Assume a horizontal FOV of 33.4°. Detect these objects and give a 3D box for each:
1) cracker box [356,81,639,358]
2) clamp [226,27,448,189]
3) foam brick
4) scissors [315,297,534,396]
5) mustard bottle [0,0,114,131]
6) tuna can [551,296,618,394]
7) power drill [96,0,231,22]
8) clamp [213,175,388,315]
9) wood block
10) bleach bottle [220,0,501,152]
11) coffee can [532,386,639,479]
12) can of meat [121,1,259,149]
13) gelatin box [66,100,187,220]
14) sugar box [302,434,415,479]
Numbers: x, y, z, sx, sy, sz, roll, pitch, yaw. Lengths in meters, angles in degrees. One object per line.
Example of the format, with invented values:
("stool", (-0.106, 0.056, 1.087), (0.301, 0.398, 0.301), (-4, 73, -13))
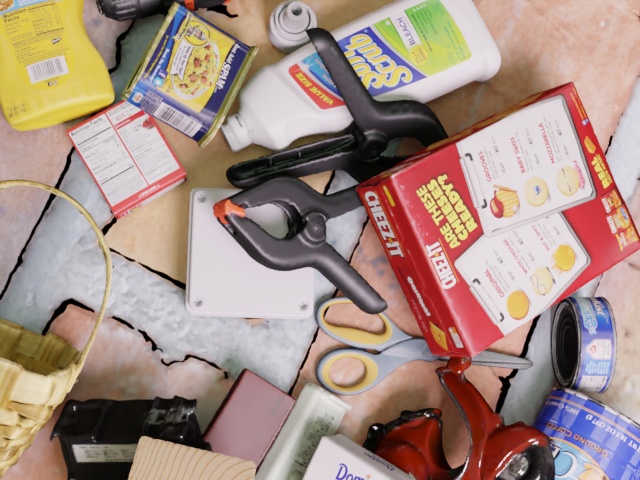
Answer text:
("cracker box", (0.157, -0.020, 0.919), (0.213, 0.072, 0.164), (-28, 97, -26))
("clamp", (0.040, -0.097, 0.924), (0.209, 0.165, 0.036), (7, 41, -24))
("foam brick", (-0.063, 0.156, 0.912), (0.053, 0.051, 0.078), (33, 79, -2))
("scissors", (0.084, 0.115, 0.954), (0.201, 0.016, 0.096), (23, 81, -3))
("mustard bottle", (-0.253, -0.198, 0.937), (0.096, 0.058, 0.191), (-18, 85, -6))
("tuna can", (0.231, 0.092, 0.940), (0.033, 0.086, 0.086), (2, 82, -4))
("power drill", (-0.131, -0.298, 0.968), (0.184, 0.057, 0.187), (-16, 87, -12))
("clamp", (-0.006, 0.001, 0.889), (0.171, 0.039, 0.120), (2, 77, -25))
("wood block", (-0.118, 0.262, 0.813), (0.090, 0.090, 0.206), (14, 123, -5))
("bleach bottle", (0.030, -0.140, 0.962), (0.250, 0.068, 0.102), (-28, 86, -8))
("coffee can", (0.211, 0.211, 0.911), (0.103, 0.103, 0.140), (32, 79, -2))
("can of meat", (-0.114, -0.145, 0.931), (0.084, 0.058, 0.102), (29, 66, -15))
("gelatin box", (-0.170, -0.074, 0.943), (0.073, 0.030, 0.089), (-31, 85, -9))
("sugar box", (0.009, 0.257, 0.869), (0.093, 0.048, 0.176), (29, 96, 27))
